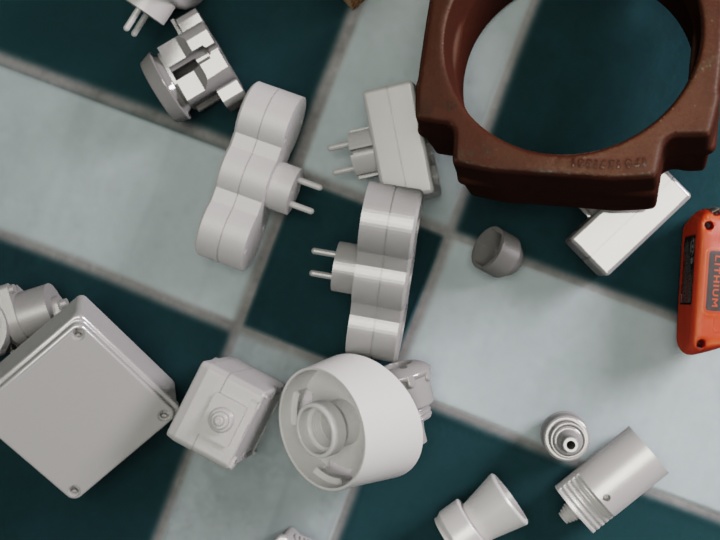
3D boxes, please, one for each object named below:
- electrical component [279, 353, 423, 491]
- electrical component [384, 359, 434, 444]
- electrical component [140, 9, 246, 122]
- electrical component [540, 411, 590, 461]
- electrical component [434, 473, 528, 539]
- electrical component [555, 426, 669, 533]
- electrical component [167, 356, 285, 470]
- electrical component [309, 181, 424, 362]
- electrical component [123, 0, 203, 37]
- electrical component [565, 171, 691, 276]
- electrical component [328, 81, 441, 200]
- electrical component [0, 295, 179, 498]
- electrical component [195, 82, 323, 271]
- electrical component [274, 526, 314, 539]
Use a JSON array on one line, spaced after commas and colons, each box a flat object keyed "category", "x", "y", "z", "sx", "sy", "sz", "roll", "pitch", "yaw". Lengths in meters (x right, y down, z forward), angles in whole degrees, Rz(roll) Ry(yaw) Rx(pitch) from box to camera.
[{"category": "electrical component", "x": -0.010, "y": 0.111, "z": 0.782, "sx": 0.099, "sy": 0.064, "sz": 0.099, "roll": 10, "pitch": 104, "yaw": 43}, {"category": "electrical component", "x": 0.035, "y": 0.100, "z": 0.801, "sx": 0.048, "sy": 0.048, "sz": 0.062, "roll": -13, "pitch": 96, "yaw": 5}, {"category": "electrical component", "x": -0.128, "y": -0.148, "z": 0.811, "sx": 0.057, "sy": 0.058, "sz": 0.078, "roll": -30, "pitch": 87, "yaw": 2}, {"category": "electrical component", "x": 0.150, "y": 0.122, "z": 0.780, "sx": 0.035, "sy": 0.061, "sz": 0.035, "roll": 0, "pitch": 90, "yaw": 5}, {"category": "electrical component", "x": 0.089, "y": 0.184, "z": 0.794, "sx": 0.055, "sy": 0.045, "sz": 0.045, "roll": -37, "pitch": 86, "yaw": 5}, {"category": "electrical component", "x": 0.180, "y": 0.156, "z": 0.786, "sx": 0.081, "sy": 0.043, "sz": 0.043, "roll": -40, "pitch": 86, "yaw": 4}, {"category": "electrical component", "x": -0.100, "y": 0.101, "z": 0.787, "sx": 0.061, "sy": 0.096, "sz": 0.061, "roll": 27, "pitch": 92, "yaw": 7}, {"category": "electrical component", "x": 0.000, "y": 0.000, "z": 0.778, "sx": 0.074, "sy": 0.052, "sz": 0.138, "roll": 10, "pitch": 121, "yaw": 5}, {"category": "electrical component", "x": -0.151, "y": -0.210, "z": 0.803, "sx": 0.043, "sy": 0.077, "sz": 0.079, "roll": 34, "pitch": 93, "yaw": 4}, {"category": "electrical component", "x": 0.181, "y": -0.050, "z": 0.785, "sx": 0.083, "sy": 0.047, "sz": 0.075, "roll": -44, "pitch": 86, "yaw": 4}, {"category": "electrical component", "x": 0.014, "y": -0.089, "z": 0.802, "sx": 0.076, "sy": 0.047, "sz": 0.083, "roll": -11, "pitch": 88, "yaw": 11}, {"category": "electrical component", "x": -0.210, "y": 0.095, "z": 0.800, "sx": 0.109, "sy": 0.056, "sz": 0.108, "roll": -40, "pitch": 112, "yaw": 4}, {"category": "electrical component", "x": -0.066, "y": -0.064, "z": 0.806, "sx": 0.074, "sy": 0.052, "sz": 0.138, "roll": 20, "pitch": 92, "yaw": 6}, {"category": "electrical component", "x": -0.055, "y": 0.254, "z": 0.805, "sx": 0.100, "sy": 0.048, "sz": 0.099, "roll": -45, "pitch": 86, "yaw": 4}]
